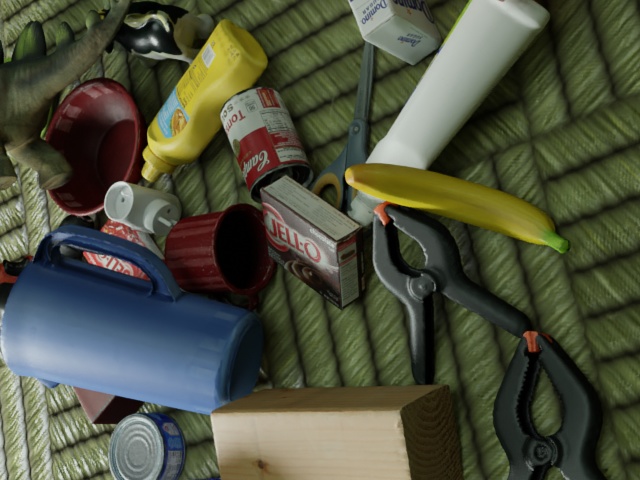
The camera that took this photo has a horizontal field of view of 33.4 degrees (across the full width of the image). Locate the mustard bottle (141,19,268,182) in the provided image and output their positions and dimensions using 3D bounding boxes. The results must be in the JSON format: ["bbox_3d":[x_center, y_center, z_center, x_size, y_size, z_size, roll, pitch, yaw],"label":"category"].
[{"bbox_3d":[-0.134,-0.141,1.154,0.192,0.058,0.096,-51,36,18],"label":"mustard bottle"}]

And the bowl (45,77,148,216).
[{"bbox_3d":[-0.248,-0.103,1.235,0.162,0.055,0.162,-8,77,35],"label":"bowl"}]

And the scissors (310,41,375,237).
[{"bbox_3d":[0.023,-0.097,1.062,0.096,0.016,0.202,-15,73,33],"label":"scissors"}]

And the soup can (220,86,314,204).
[{"bbox_3d":[-0.055,-0.097,1.086,0.069,0.068,0.102,-35,63,26],"label":"soup can"}]

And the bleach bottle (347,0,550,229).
[{"bbox_3d":[0.104,-0.115,0.955,0.068,0.102,0.251,36,106,3],"label":"bleach bottle"}]

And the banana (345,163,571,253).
[{"bbox_3d":[0.119,-0.035,0.921,0.198,0.069,0.037,17,94,3],"label":"banana"}]

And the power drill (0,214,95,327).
[{"bbox_3d":[-0.368,0.028,1.219,0.184,0.187,0.057,-57,41,16],"label":"power drill"}]

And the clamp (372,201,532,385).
[{"bbox_3d":[0.093,0.047,0.946,0.120,0.039,0.171,-41,81,21],"label":"clamp"}]

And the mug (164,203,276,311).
[{"bbox_3d":[-0.100,0.023,1.094,0.082,0.093,0.117,-7,114,40],"label":"mug"}]

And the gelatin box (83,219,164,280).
[{"bbox_3d":[-0.222,0.020,1.209,0.073,0.030,0.089,-49,57,18],"label":"gelatin box"}]

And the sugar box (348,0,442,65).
[{"bbox_3d":[0.053,-0.260,1.023,0.048,0.093,0.176,-34,64,27],"label":"sugar box"}]

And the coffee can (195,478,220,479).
[{"bbox_3d":[-0.120,0.280,1.019,0.103,0.140,0.103,-7,77,35],"label":"coffee can"}]

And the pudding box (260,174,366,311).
[{"bbox_3d":[-0.007,0.001,1.022,0.114,0.039,0.090,33,145,34],"label":"pudding box"}]

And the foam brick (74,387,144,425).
[{"bbox_3d":[-0.221,0.158,1.170,0.078,0.052,0.051,-50,57,17],"label":"foam brick"}]

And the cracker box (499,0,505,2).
[{"bbox_3d":[0.159,-0.306,0.904,0.213,0.072,0.164,-41,52,-20],"label":"cracker box"}]

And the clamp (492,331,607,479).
[{"bbox_3d":[0.182,0.183,0.882,0.165,0.036,0.210,-21,68,31],"label":"clamp"}]

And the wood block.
[{"bbox_3d":[0.013,0.185,0.961,0.206,0.090,0.091,-7,93,35],"label":"wood block"}]

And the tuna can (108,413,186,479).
[{"bbox_3d":[-0.186,0.228,1.143,0.086,0.033,0.086,-7,77,35],"label":"tuna can"}]

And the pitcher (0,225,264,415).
[{"bbox_3d":[-0.184,0.089,1.068,0.243,0.149,0.145,12,68,16],"label":"pitcher"}]
